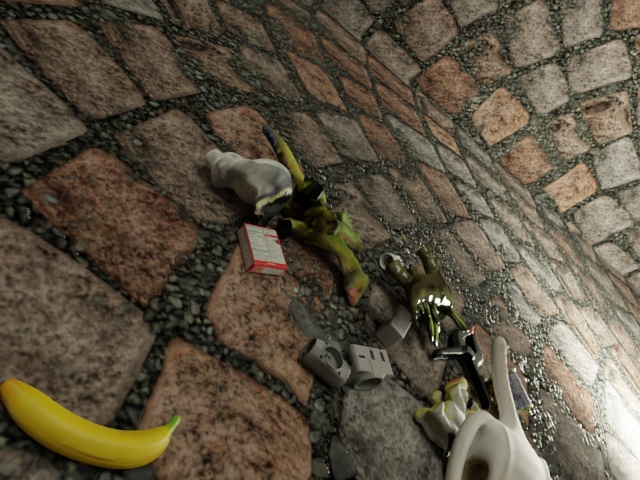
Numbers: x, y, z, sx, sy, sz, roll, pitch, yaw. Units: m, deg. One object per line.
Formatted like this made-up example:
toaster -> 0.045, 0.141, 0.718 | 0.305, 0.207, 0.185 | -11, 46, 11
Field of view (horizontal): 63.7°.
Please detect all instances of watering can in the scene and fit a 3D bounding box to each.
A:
watering can -> 0.319, 0.366, 0.895 | 0.222, 0.103, 0.354 | 42, 60, -22

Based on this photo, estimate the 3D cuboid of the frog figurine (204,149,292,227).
frog figurine -> -0.131, -0.118, 0.956 | 0.161, 0.122, 0.136 | 49, 4, 14

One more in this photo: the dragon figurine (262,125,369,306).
dragon figurine -> 0.003, -0.055, 1.092 | 0.240, 0.121, 0.419 | 33, 32, -54
